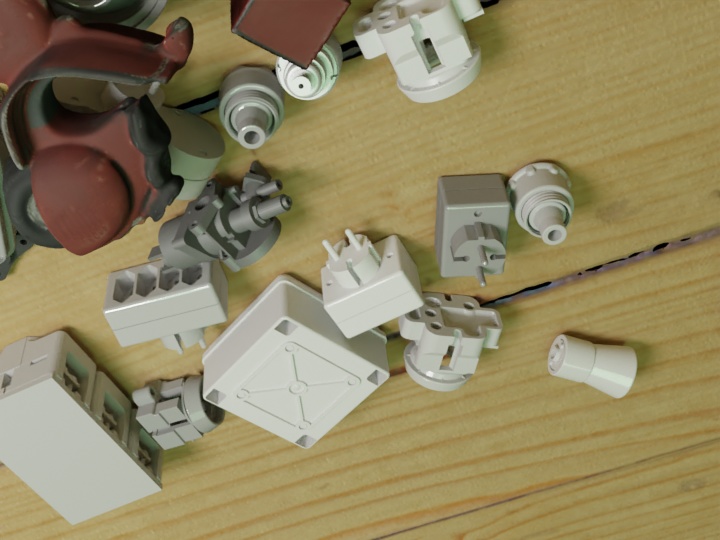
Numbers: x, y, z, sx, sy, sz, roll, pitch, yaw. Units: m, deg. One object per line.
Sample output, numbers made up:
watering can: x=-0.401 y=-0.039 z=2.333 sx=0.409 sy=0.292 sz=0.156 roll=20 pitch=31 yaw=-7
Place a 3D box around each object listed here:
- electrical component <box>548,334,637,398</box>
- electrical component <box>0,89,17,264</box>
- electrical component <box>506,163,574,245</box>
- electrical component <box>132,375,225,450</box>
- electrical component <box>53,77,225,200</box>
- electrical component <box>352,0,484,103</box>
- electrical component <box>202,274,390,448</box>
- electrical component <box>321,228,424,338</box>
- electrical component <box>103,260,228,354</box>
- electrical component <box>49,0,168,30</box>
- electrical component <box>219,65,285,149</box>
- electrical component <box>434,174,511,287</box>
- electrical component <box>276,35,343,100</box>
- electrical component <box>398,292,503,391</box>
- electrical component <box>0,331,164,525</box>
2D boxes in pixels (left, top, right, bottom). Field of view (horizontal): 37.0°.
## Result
electrical component: x=0.188 y=0.077 z=0.884 sx=0.065 sy=0.044 sz=0.044 roll=15 pitch=126 yaw=-12
electrical component: x=-0.272 y=-0.062 z=0.711 sx=0.078 sy=0.057 sz=0.113 roll=0 pitch=129 yaw=-6
electrical component: x=0.132 y=-0.043 z=0.766 sx=0.048 sy=0.062 sz=0.048 roll=-3 pitch=129 yaw=-4
electrical component: x=-0.144 y=0.113 z=0.876 sx=0.055 sy=0.048 sz=0.066 roll=-18 pitch=129 yaw=18
electrical component: x=-0.150 y=-0.104 z=0.693 sx=0.138 sy=0.052 sz=0.073 roll=21 pitch=123 yaw=-22
electrical component: x=0.043 y=-0.144 z=0.678 sx=0.078 sy=0.058 sz=0.057 roll=-22 pitch=125 yaw=12
electrical component: x=-0.051 y=0.074 z=0.846 sx=0.109 sy=0.056 sz=0.109 roll=31 pitch=120 yaw=-27
electrical component: x=0.000 y=0.000 z=0.797 sx=0.066 sy=0.047 sz=0.076 roll=-25 pitch=127 yaw=14
electrical component: x=-0.138 y=0.034 z=0.809 sx=0.083 sy=0.047 sz=0.075 roll=-14 pitch=128 yaw=5
electrical component: x=-0.158 y=-0.182 z=0.624 sx=0.108 sy=0.060 sz=0.108 roll=-3 pitch=129 yaw=-4
electrical component: x=-0.070 y=-0.102 z=0.696 sx=0.043 sy=0.062 sz=0.043 roll=-3 pitch=129 yaw=-4
electrical component: x=0.083 y=-0.020 z=0.770 sx=0.047 sy=0.076 sz=0.065 roll=-3 pitch=129 yaw=-4
electrical component: x=-0.033 y=-0.126 z=0.675 sx=0.040 sy=0.078 sz=0.040 roll=1 pitch=116 yaw=3
electrical component: x=0.067 y=0.057 z=0.845 sx=0.078 sy=0.058 sz=0.057 roll=5 pitch=126 yaw=-11
electrical component: x=-0.235 y=0.126 z=0.865 sx=0.089 sy=0.061 sz=0.150 roll=-23 pitch=128 yaw=13
